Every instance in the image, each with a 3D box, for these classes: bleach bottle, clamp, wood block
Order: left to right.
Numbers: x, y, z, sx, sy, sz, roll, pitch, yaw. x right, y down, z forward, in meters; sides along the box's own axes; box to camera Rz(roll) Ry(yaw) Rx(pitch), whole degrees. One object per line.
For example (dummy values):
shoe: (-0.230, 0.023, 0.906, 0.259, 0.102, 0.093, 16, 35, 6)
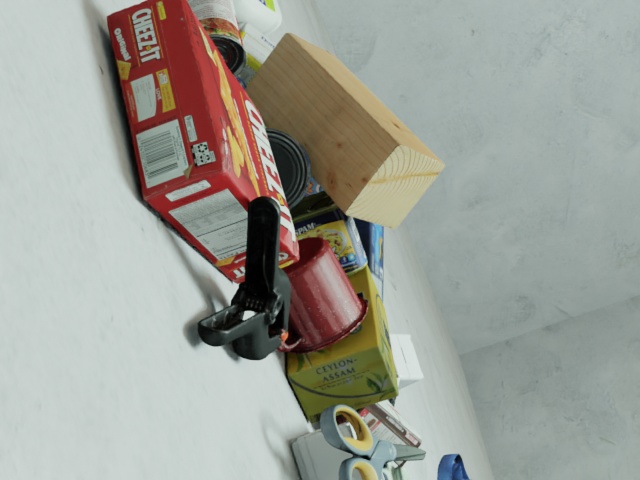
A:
bleach bottle: (-0.113, -0.314, 1.327, 0.250, 0.068, 0.102, -28, 96, -80)
clamp: (-0.055, 0.056, 0.839, 0.120, 0.039, 0.171, -59, 159, -26)
wood block: (0.021, -0.116, 1.115, 0.090, 0.090, 0.206, 16, 27, -51)

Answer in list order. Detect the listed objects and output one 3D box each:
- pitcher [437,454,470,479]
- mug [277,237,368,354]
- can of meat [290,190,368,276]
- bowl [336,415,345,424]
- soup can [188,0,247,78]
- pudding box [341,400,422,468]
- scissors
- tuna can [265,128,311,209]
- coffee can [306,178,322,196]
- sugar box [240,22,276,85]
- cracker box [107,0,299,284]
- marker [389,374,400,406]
pitcher: (0.170, 0.374, 1.348, 0.149, 0.145, 0.242, 39, 5, 13)
mug: (-0.018, 0.057, 1.027, 0.117, 0.093, 0.081, -46, 117, -39)
can of meat: (-0.007, 0.001, 1.135, 0.057, 0.102, 0.084, -94, 164, -70)
bowl: (0.037, 0.151, 1.242, 0.162, 0.055, 0.162, -20, 90, -81)
soup can: (-0.114, -0.210, 1.048, 0.068, 0.068, 0.102, 59, 14, -54)
pudding box: (0.049, 0.177, 1.119, 0.090, 0.039, 0.114, 42, -1, -26)
scissors: (0.057, 0.204, 0.942, 0.201, 0.016, 0.096, 41, 35, -48)
tuna can: (-0.052, -0.067, 1.057, 0.033, 0.086, 0.086, -24, 94, -84)
coffee can: (0.012, -0.103, 1.285, 0.140, 0.102, 0.103, 95, -15, -51)
sugar box: (-0.072, -0.205, 1.283, 0.093, 0.048, 0.176, 38, 14, -11)
cracker box: (-0.090, -0.076, 0.876, 0.213, 0.072, 0.164, 53, 20, -66)
marker: (0.078, 0.218, 1.297, 0.020, 0.020, 0.121, -86, -176, -70)
